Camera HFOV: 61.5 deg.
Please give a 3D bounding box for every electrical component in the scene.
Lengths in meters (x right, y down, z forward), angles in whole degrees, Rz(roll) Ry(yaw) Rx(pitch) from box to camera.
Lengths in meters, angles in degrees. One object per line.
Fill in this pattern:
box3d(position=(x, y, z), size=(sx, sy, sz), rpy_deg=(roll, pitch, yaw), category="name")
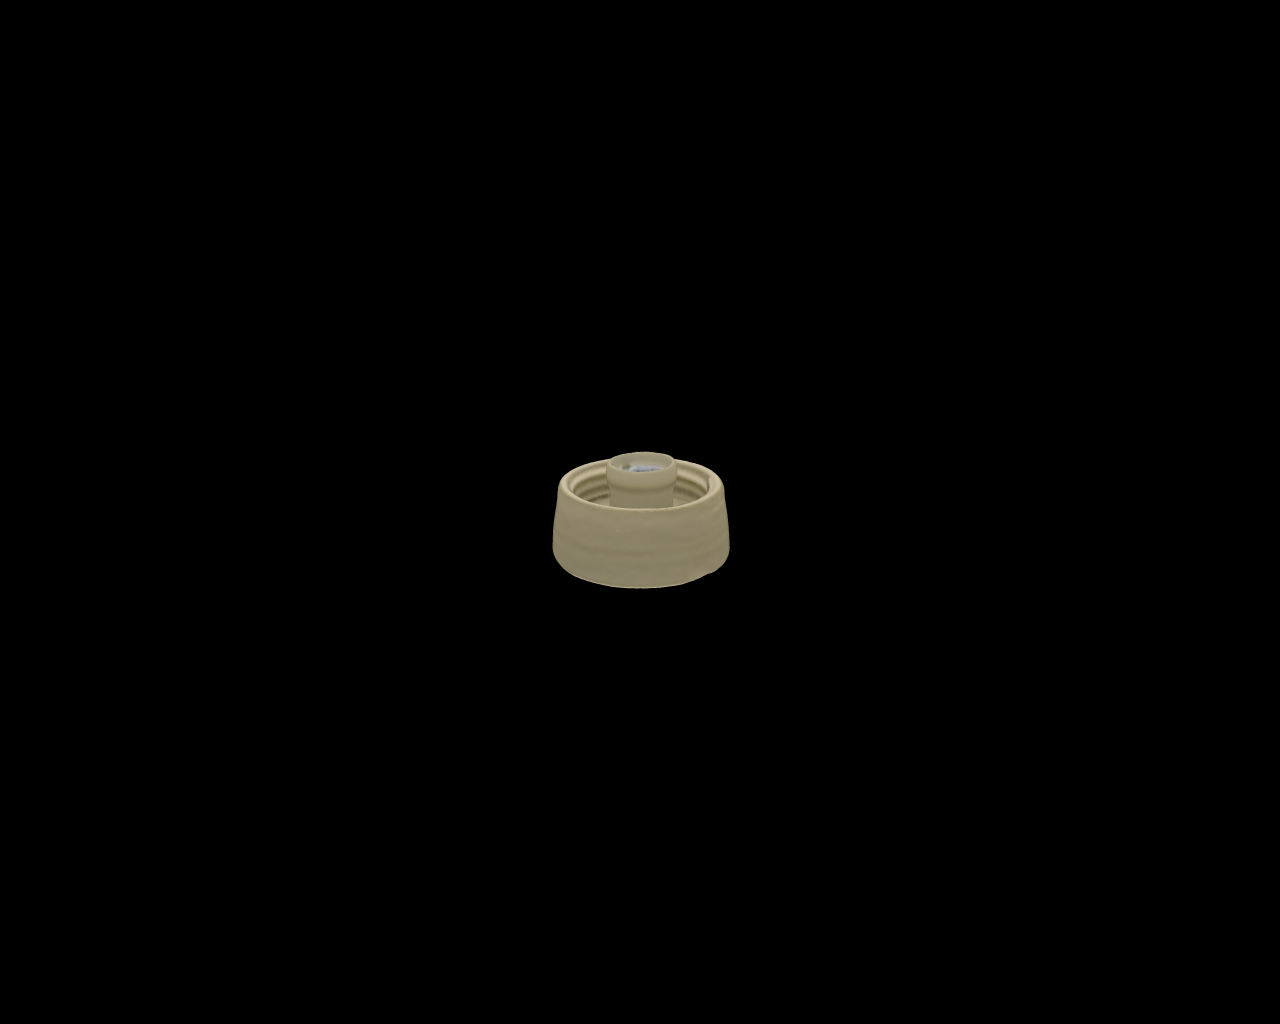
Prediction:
box3d(position=(0.001, -0.003, 0.650), size=(0.108, 0.060, 0.108), rpy_deg=(0, 20, 0), category="electrical component")
